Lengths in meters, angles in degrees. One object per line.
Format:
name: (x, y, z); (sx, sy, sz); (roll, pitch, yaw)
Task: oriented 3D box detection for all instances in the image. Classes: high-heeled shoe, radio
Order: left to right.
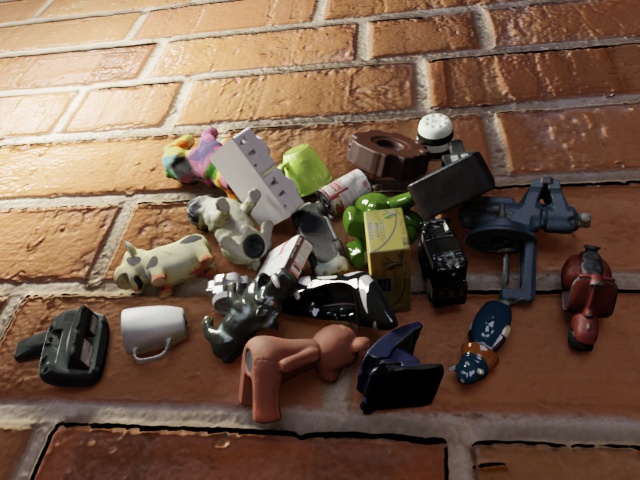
high-heeled shoe: (0.017, 0.111, 0.885); (0.145, 0.086, 0.249); (-22, 19, -14)
radio: (0.245, -0.103, 0.986); (0.131, 0.073, 0.229); (-27, -1, 20)

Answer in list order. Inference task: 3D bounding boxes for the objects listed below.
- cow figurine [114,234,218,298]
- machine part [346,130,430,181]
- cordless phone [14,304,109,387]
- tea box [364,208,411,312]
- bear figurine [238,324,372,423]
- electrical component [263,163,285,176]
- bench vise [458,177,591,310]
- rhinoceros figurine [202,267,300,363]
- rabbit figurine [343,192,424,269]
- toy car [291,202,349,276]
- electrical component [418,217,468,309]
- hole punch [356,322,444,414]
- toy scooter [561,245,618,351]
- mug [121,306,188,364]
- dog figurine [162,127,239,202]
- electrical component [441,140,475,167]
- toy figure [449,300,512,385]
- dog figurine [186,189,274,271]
cow figurine: (-0.310, 0.044, 1.057); (0.195, 0.085, 0.127); (-22, 51, -8)
machine part: (0.147, -0.187, 1.157); (0.179, 0.056, 0.179); (7, 29, -4)
cordless phone: (-0.479, 0.204, 0.960); (0.184, 0.088, 0.147); (-19, 47, 10)
tea box: (0.116, 0.039, 0.916); (0.068, 0.169, 0.098); (-8, 45, 4)
bear figurine: (-0.022, 0.201, 0.851); (0.196, 0.131, 0.120); (2, 3, -26)
electrical component: (-0.107, -0.132, 1.210); (0.078, 0.045, 0.102); (-8, 36, 46)
bench vise: (0.353, 0.012, 0.937); (0.224, 0.128, 0.240); (8, 70, 6)
rhinoceros figurine: (-0.116, 0.121, 0.909); (0.190, 0.073, 0.112); (-47, 38, 1)
rabbit figurine: (0.117, -0.047, 1.036); (0.159, 0.121, 0.170); (-14, 32, 7)
toy car: (-0.002, -0.003, 1.059); (0.073, 0.056, 0.202); (-23, 46, -1)
electrical component: (0.208, 0.047, 0.914); (0.058, 0.134, 0.115); (-9, 49, 2)
hole punch: (0.111, 0.191, 0.808); (0.116, 0.142, 0.092); (-4, 47, -11)
toy scooter: (0.424, 0.072, 0.847); (0.075, 0.135, 0.184); (6, 48, 19)
mug: (-0.289, 0.162, 0.947); (0.107, 0.080, 0.110); (-10, 41, -11)
dog figurine: (-0.245, -0.148, 1.204); (0.192, 0.108, 0.219); (-23, 48, -8)
electrical component: (0.296, -0.159, 1.146); (0.075, 0.047, 0.119); (-9, 46, 3)
toy figure: (0.258, 0.166, 0.846); (0.058, 0.064, 0.154); (37, 61, -6)
dog figurine: (-0.193, -0.016, 1.102); (0.121, 0.172, 0.191); (-6, -1, -36)
